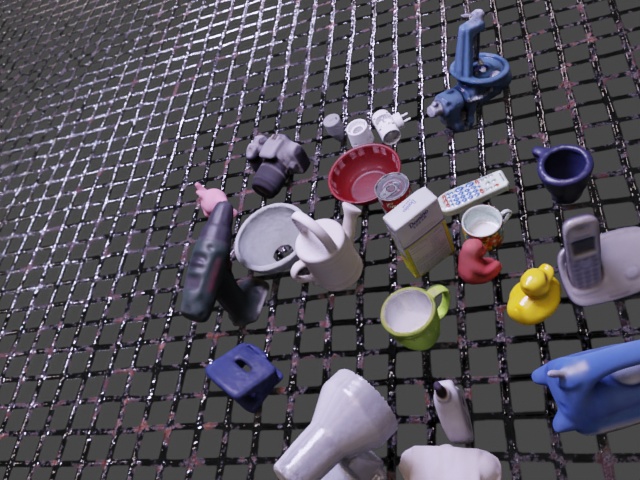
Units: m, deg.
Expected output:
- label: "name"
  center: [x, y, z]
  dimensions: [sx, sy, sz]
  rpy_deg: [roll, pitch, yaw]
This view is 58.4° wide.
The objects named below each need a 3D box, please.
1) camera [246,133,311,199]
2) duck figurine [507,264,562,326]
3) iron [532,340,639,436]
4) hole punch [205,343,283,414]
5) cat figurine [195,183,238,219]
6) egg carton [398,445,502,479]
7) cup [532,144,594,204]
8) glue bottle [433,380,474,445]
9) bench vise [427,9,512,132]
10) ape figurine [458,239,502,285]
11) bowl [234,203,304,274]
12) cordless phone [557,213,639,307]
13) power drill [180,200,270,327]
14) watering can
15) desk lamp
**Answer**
- label: "camera"
  center: [-0.118, -0.174, 1.327]
  dimensions: [0.142, 0.101, 0.137]
  rpy_deg: [14, 64, 32]
- label: "duck figurine"
  center: [0.347, 0.084, 0.936]
  dimensions: [0.104, 0.086, 0.077]
  rpy_deg: [-45, 50, -9]
- label: "iron"
  center: [0.433, 0.176, 0.795]
  dimensions: [0.258, 0.142, 0.118]
  rpy_deg: [-22, 51, 10]
- label: "hole punch"
  center: [-0.139, 0.242, 1.049]
  dimensions: [0.108, 0.091, 0.101]
  rpy_deg: [29, 73, 37]
- label: "cat figurine"
  center: [-0.248, -0.090, 1.317]
  dimensions: [0.067, 0.118, 0.127]
  rpy_deg: [-41, 50, -6]
- label: "egg carton"
  center: [0.187, 0.354, 0.831]
  dimensions: [0.150, 0.070, 0.107]
  rpy_deg: [-6, 55, 21]
- label: "cup"
  center: [0.431, -0.115, 1.032]
  dimensions: [0.092, 0.095, 0.117]
  rpy_deg: [-41, 50, -6]
- label: "glue bottle"
  center: [0.190, 0.242, 0.841]
  dimensions: [0.037, 0.174, 0.078]
  rpy_deg: [-15, 52, 16]
- label: "bench vise"
  center: [0.306, -0.338, 1.166]
  dimensions: [0.121, 0.220, 0.208]
  rpy_deg: [22, 68, 35]
- label: "ape figurine"
  center: [0.273, 0.032, 1.004]
  dimensions: [0.076, 0.092, 0.077]
  rpy_deg: [-30, 50, 4]
- label: "bowl"
  center: [-0.091, 0.009, 1.202]
  dimensions: [0.167, 0.075, 0.167]
  rpy_deg: [-12, 53, 17]
- label: "cordless phone"
  center: [0.439, 0.015, 0.876]
  dimensions: [0.147, 0.186, 0.094]
  rpy_deg: [-21, 51, 11]
- label: "power drill"
  center: [-0.182, 0.069, 1.114]
  dimensions: [0.075, 0.209, 0.230]
  rpy_deg: [3, 59, 27]
- label: "watering can"
  center: [0.008, 0.003, 1.081]
  dimensions: [0.100, 0.195, 0.173]
  rpy_deg: [12, 63, 31]
- label: "desk lamp"
  center: [0.028, 0.315, 0.838]
  dimensions: [0.117, 0.214, 0.203]
  rpy_deg: [29, 73, 37]
